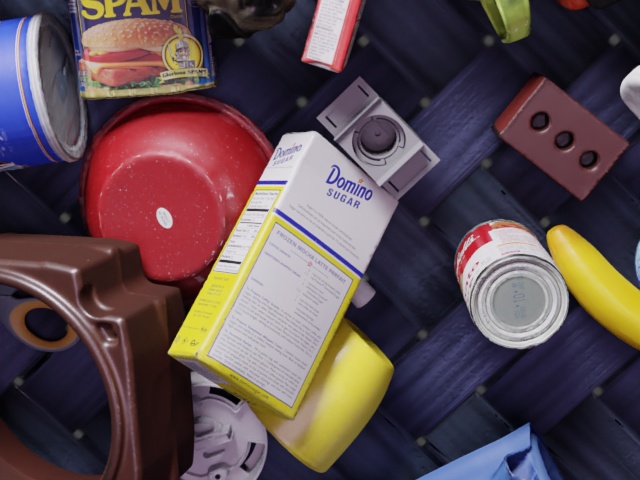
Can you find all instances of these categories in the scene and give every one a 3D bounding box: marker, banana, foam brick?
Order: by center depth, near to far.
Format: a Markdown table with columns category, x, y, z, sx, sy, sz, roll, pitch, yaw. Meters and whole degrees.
| category | x | y | z | sx | sy | sz | roll | pitch | yaw |
| --- | --- | --- | --- | --- | --- | --- | --- | --- | --- |
| foam brick | 0.167 | -0.073 | 0.750 | 0.078 | 0.051 | 0.053 | 36 | 102 | -7 |
| banana | 0.251 | 0.052 | 0.788 | 0.197 | 0.037 | 0.069 | 20 | 76 | -6 |
| marker | -0.005 | 0.001 | 0.790 | 0.020 | 0.020 | 0.121 | -41 | 99 | 10 |

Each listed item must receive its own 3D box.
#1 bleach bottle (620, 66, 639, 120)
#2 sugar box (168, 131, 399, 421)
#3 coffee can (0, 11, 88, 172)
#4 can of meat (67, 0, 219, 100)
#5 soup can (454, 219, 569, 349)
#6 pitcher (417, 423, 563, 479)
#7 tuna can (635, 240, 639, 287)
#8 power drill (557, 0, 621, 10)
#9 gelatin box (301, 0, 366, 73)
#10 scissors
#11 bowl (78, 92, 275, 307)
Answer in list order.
| category | x | y | z | sx | sy | sz | roll | pitch | yaw |
| --- | --- | --- | --- | --- | --- | --- | --- | --- | --- |
| bleach bottle | 0.325 | -0.154 | 0.706 | 0.251 | 0.068 | 0.102 | -44 | 87 | -2 |
| sugar box | -0.022 | 0.023 | 0.732 | 0.093 | 0.048 | 0.176 | 38 | 68 | -32 |
| coffee can | -0.243 | -0.094 | 0.733 | 0.140 | 0.103 | 0.103 | -9 | 103 | 4 |
| can of meat | -0.123 | -0.145 | 0.741 | 0.102 | 0.057 | 0.084 | -3 | 106 | 3 |
| soup can | 0.133 | 0.030 | 0.750 | 0.068 | 0.102 | 0.068 | 0 | 104 | 2 |
| pitcher | 0.085 | 0.250 | 0.801 | 0.243 | 0.145 | 0.149 | -26 | 89 | 12 |
| tuna can | 0.269 | 0.018 | 0.760 | 0.086 | 0.034 | 0.086 | 2 | 78 | -10 |
| power drill | 0.255 | -0.169 | 0.663 | 0.184 | 0.188 | 0.057 | -29 | 133 | 6 |
| gelatin box | 0.012 | -0.154 | 0.716 | 0.030 | 0.089 | 0.073 | 16 | 103 | 0 |
| scissors | -0.266 | 0.047 | 0.812 | 0.202 | 0.016 | 0.096 | -8 | 103 | 4 |
| bowl | -0.105 | -0.022 | 0.759 | 0.162 | 0.055 | 0.162 | 3 | 105 | 10 |
